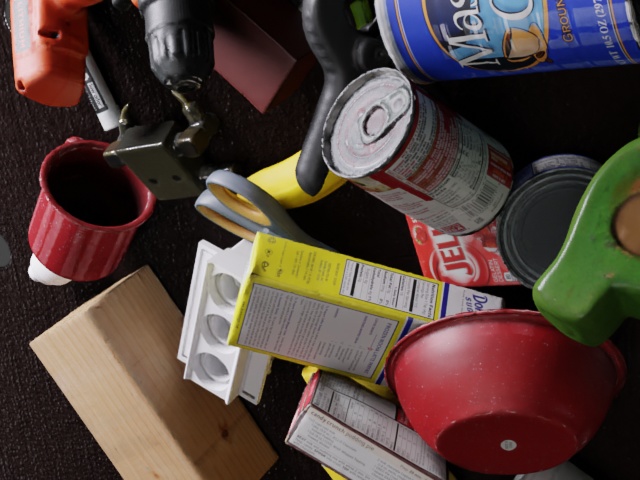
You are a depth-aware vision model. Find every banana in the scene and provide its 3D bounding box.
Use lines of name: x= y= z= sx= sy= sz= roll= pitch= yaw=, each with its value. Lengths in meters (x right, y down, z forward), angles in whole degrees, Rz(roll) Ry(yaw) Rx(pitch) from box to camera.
banana: x=0.006 y=-0.073 z=0.744 sx=0.070 sy=0.037 sz=0.198 roll=55 pitch=132 yaw=21

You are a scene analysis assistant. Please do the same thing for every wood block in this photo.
wood block: x=-0.141 y=0.139 z=0.920 sx=0.090 sy=0.090 sz=0.206 roll=-28 pitch=98 yaw=40

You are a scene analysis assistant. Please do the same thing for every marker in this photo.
marker: x=-0.187 y=-0.144 z=0.837 sx=0.020 sy=0.020 sz=0.121 roll=-13 pitch=107 yaw=37

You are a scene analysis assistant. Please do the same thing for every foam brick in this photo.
foam brick: x=-0.042 y=-0.136 z=0.726 sx=0.078 sy=0.051 sz=0.053 roll=43 pitch=129 yaw=5

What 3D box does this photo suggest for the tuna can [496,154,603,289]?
tuna can: x=0.152 y=-0.010 z=0.663 sx=0.086 sy=0.033 sz=0.086 roll=3 pitch=113 yaw=6

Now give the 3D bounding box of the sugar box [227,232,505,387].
sugar box: x=0.030 y=0.057 z=0.742 sx=0.176 sy=0.048 sz=0.093 roll=14 pitch=142 yaw=-5

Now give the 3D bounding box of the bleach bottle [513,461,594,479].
bleach bottle: x=0.240 y=0.253 z=0.756 sx=0.251 sy=0.068 sz=0.103 roll=33 pitch=132 yaw=11

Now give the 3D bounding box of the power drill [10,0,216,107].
power drill: x=-0.140 y=-0.159 z=0.728 sx=0.188 sy=0.057 sz=0.184 roll=-22 pitch=66 yaw=40

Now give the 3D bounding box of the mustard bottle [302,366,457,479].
mustard bottle: x=0.039 y=0.157 z=0.834 sx=0.096 sy=0.058 sz=0.191 roll=-22 pitch=103 yaw=37

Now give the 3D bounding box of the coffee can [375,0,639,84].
coffee can: x=0.115 y=-0.142 z=0.587 sx=0.141 sy=0.102 sz=0.103 roll=0 pitch=115 yaw=33

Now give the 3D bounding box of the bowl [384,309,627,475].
bowl: x=0.122 y=0.112 z=0.707 sx=0.162 sy=0.055 sz=0.162 roll=4 pitch=143 yaw=3

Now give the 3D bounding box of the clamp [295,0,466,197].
clamp: x=0.041 y=-0.114 z=0.662 sx=0.039 sy=0.120 sz=0.171 roll=-137 pitch=42 yaw=-56

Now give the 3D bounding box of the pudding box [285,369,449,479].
pudding box: x=0.035 y=0.140 z=0.748 sx=0.113 sy=0.090 sz=0.039 roll=29 pitch=104 yaw=1

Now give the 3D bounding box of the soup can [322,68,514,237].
soup can: x=0.060 y=-0.049 z=0.632 sx=0.069 sy=0.068 sz=0.102 roll=-21 pitch=146 yaw=39

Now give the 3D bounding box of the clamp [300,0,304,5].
clamp: x=-0.024 y=-0.248 z=0.661 sx=0.165 sy=0.036 sz=0.210 roll=9 pitch=116 yaw=31

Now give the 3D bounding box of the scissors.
scissors: x=-0.005 y=0.001 z=0.770 sx=0.202 sy=0.016 sz=0.096 roll=23 pitch=159 yaw=17

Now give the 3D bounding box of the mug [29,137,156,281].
mug: x=-0.192 y=-0.030 z=0.869 sx=0.082 sy=0.093 sz=0.117 roll=-56 pitch=49 yaw=45

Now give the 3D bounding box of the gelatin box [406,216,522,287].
gelatin box: x=0.097 y=-0.011 z=0.719 sx=0.073 sy=0.030 sz=0.089 roll=-4 pitch=113 yaw=35
